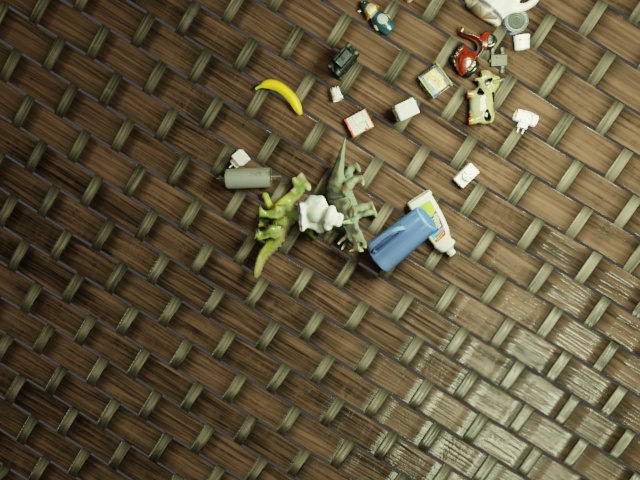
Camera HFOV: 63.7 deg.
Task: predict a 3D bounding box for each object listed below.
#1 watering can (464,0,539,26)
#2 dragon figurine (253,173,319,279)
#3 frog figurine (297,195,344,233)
[{"bbox_3d":[0.589,-0.893,1.792,0.350,0.223,0.104,40,7,11],"label":"watering can"},{"bbox_3d":[-0.116,-0.050,1.914,0.243,0.408,0.123,5,8,-6],"label":"dragon figurine"},{"bbox_3d":[0.006,-0.093,1.840,0.159,0.138,0.122,-2,-5,7],"label":"frog figurine"}]
